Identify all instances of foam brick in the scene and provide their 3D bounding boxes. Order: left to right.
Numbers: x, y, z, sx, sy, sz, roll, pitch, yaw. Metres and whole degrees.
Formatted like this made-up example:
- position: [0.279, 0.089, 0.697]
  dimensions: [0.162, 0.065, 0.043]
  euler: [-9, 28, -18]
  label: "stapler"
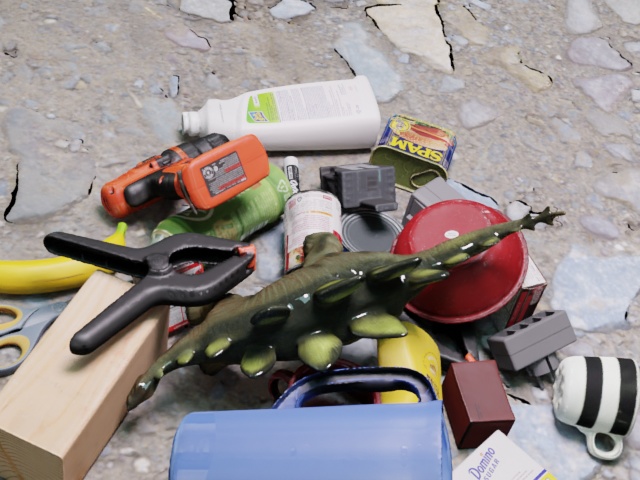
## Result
- position: [0.166, 0.174, 1.132]
  dimensions: [0.053, 0.051, 0.078]
  euler: [-1, 48, -14]
  label: "foam brick"

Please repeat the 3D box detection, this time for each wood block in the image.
- position: [-0.234, 0.139, 1.041]
  dimensions: [0.090, 0.091, 0.205]
  euler: [23, 47, 9]
  label: "wood block"

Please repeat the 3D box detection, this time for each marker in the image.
- position: [-0.033, -0.055, 1.317]
  dimensions: [0.020, 0.020, 0.121]
  euler: [3, 48, -11]
  label: "marker"

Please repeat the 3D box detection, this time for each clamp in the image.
- position: [-0.163, 0.042, 1.051]
  dimensions: [0.209, 0.036, 0.164]
  euler: [-5, 43, -13]
  label: "clamp"
- position: [0.127, 0.084, 1.214]
  dimensions: [0.120, 0.039, 0.172]
  euler: [-35, 65, -26]
  label: "clamp"

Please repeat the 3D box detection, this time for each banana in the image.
- position: [-0.293, 0.030, 1.169]
  dimensions: [0.197, 0.037, 0.070]
  euler: [-14, 34, -27]
  label: "banana"

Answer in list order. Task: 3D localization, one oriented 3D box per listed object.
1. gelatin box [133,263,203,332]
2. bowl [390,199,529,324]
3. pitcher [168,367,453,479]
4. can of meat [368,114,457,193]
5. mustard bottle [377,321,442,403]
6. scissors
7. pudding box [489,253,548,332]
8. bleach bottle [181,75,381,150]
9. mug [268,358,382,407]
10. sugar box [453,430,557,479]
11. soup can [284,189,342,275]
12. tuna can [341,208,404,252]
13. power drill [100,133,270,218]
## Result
- position: [-0.160, 0.051, 1.140]
  dimensions: [0.073, 0.089, 0.030]
  euler: [-24, 33, -31]
  label: "gelatin box"
- position: [0.149, 0.010, 1.186]
  dimensions: [0.162, 0.055, 0.162]
  euler: [-8, 55, 11]
  label: "bowl"
- position: [-0.004, 0.199, 0.951]
  dimensions: [0.243, 0.145, 0.149]
  euler: [-1, 9, 8]
  label: "pitcher"
- position: [0.122, -0.111, 1.382]
  dimensions: [0.102, 0.057, 0.083]
  euler: [20, 44, 5]
  label: "can of meat"
- position: [0.094, 0.183, 1.080]
  dimensions: [0.058, 0.096, 0.191]
  euler: [-18, 45, 20]
  label: "mustard bottle"
- position: [-0.280, 0.092, 1.126]
  dimensions: [0.201, 0.016, 0.096]
  euler: [-8, 52, -20]
  label: "scissors"
- position: [0.212, 0.041, 1.239]
  dimensions: [0.039, 0.090, 0.113]
  euler: [-12, 52, -22]
  label: "pudding box"
- position: [-0.054, -0.161, 1.382]
  dimensions: [0.250, 0.068, 0.102]
  euler: [-4, 48, -14]
  label: "bleach bottle"
- position: [-0.002, 0.172, 1.072]
  dimensions: [0.117, 0.082, 0.093]
  euler: [28, 48, 12]
  label: "mug"
- position: [0.211, 0.278, 1.052]
  dimensions: [0.176, 0.048, 0.093]
  euler: [39, 51, 26]
  label: "sugar box"
- position: [-0.008, 0.002, 1.226]
  dimensions: [0.068, 0.069, 0.102]
  euler: [5, 58, -9]
  label: "soup can"
- position: [0.059, 0.003, 1.276]
  dimensions: [0.086, 0.034, 0.086]
  euler: [7, 47, -7]
  label: "tuna can"
- position: [-0.139, -0.080, 1.222]
  dimensions: [0.184, 0.057, 0.188]
  euler: [-33, 18, -31]
  label: "power drill"
